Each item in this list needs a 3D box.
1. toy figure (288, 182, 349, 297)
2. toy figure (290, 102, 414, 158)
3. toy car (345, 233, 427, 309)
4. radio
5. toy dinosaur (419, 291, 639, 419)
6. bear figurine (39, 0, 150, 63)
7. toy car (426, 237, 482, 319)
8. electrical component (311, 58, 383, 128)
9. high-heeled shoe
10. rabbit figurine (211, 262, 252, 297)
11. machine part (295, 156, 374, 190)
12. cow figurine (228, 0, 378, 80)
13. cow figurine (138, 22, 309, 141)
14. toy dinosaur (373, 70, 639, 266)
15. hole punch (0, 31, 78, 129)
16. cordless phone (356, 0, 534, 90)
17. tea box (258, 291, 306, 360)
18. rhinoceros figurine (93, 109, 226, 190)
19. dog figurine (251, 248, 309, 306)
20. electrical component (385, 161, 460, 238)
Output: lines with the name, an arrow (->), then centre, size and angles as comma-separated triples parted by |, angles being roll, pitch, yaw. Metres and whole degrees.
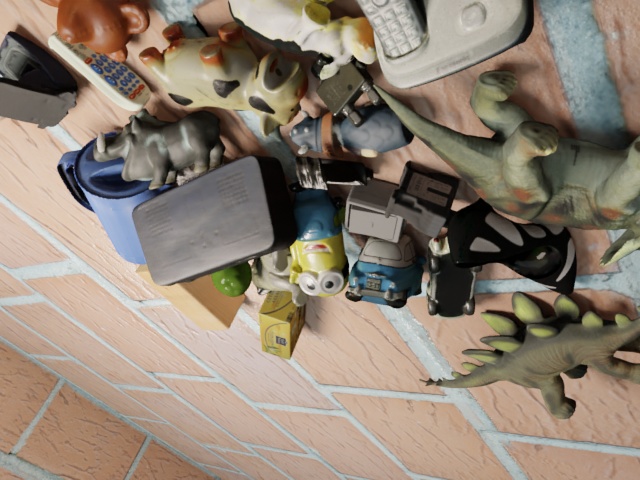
toy figure -> 0.002, -0.003, 0.790 | 0.082, 0.089, 0.180 | -1, 103, 38
toy figure -> 0.036, -0.130, 0.653 | 0.155, 0.064, 0.057 | 1, 142, 31
toy car -> 0.096, 0.036, 0.799 | 0.109, 0.161, 0.102 | 7, 98, 20
radio -> -0.150, -0.022, 0.766 | 0.230, 0.073, 0.131 | -20, 84, 25
toy dinosaur -> 0.344, 0.185, 0.864 | 0.198, 0.105, 0.471 | 36, 136, -4
bear figurine -> -0.307, -0.277, 0.610 | 0.120, 0.132, 0.195 | -17, 123, 47
toy car -> 0.199, 0.057, 0.809 | 0.074, 0.056, 0.201 | -2, 140, 8
electrical component -> 0.029, -0.176, 0.606 | 0.094, 0.021, 0.063 | 54, 127, 15
high-heeled shoe -> 0.250, 0.034, 0.672 | 0.248, 0.145, 0.086 | 42, 143, -21
rabbit figurine -> -0.180, 0.027, 0.906 | 0.170, 0.121, 0.159 | 52, -175, 7
machine part -> 0.014, -0.086, 0.686 | 0.084, 0.139, 0.039 | 15, 102, 21
cow figurine -> -0.017, -0.221, 0.558 | 0.167, 0.068, 0.098 | 33, 151, -7
cow figurine -> -0.103, -0.187, 0.640 | 0.195, 0.085, 0.127 | 10, 150, 27
toy dinosaur -> 0.253, -0.064, 0.574 | 0.405, 0.131, 0.192 | 20, 146, 17
hole punch -> -0.429, -0.231, 0.795 | 0.115, 0.092, 0.142 | 13, 156, -41
cordless phone -> 0.090, -0.236, 0.465 | 0.147, 0.089, 0.184 | -12, 127, 42
tea box -> -0.074, 0.158, 1.079 | 0.068, 0.098, 0.169 | 18, 144, 8
rhinoceros figurine -> -0.229, -0.131, 0.760 | 0.190, 0.073, 0.112 | -9, 106, 14
dog figurine -> -0.077, 0.019, 0.907 | 0.191, 0.121, 0.172 | 6, 111, 53
electrical component -> 0.150, -0.043, 0.690 | 0.119, 0.075, 0.047 | 25, 148, 9
